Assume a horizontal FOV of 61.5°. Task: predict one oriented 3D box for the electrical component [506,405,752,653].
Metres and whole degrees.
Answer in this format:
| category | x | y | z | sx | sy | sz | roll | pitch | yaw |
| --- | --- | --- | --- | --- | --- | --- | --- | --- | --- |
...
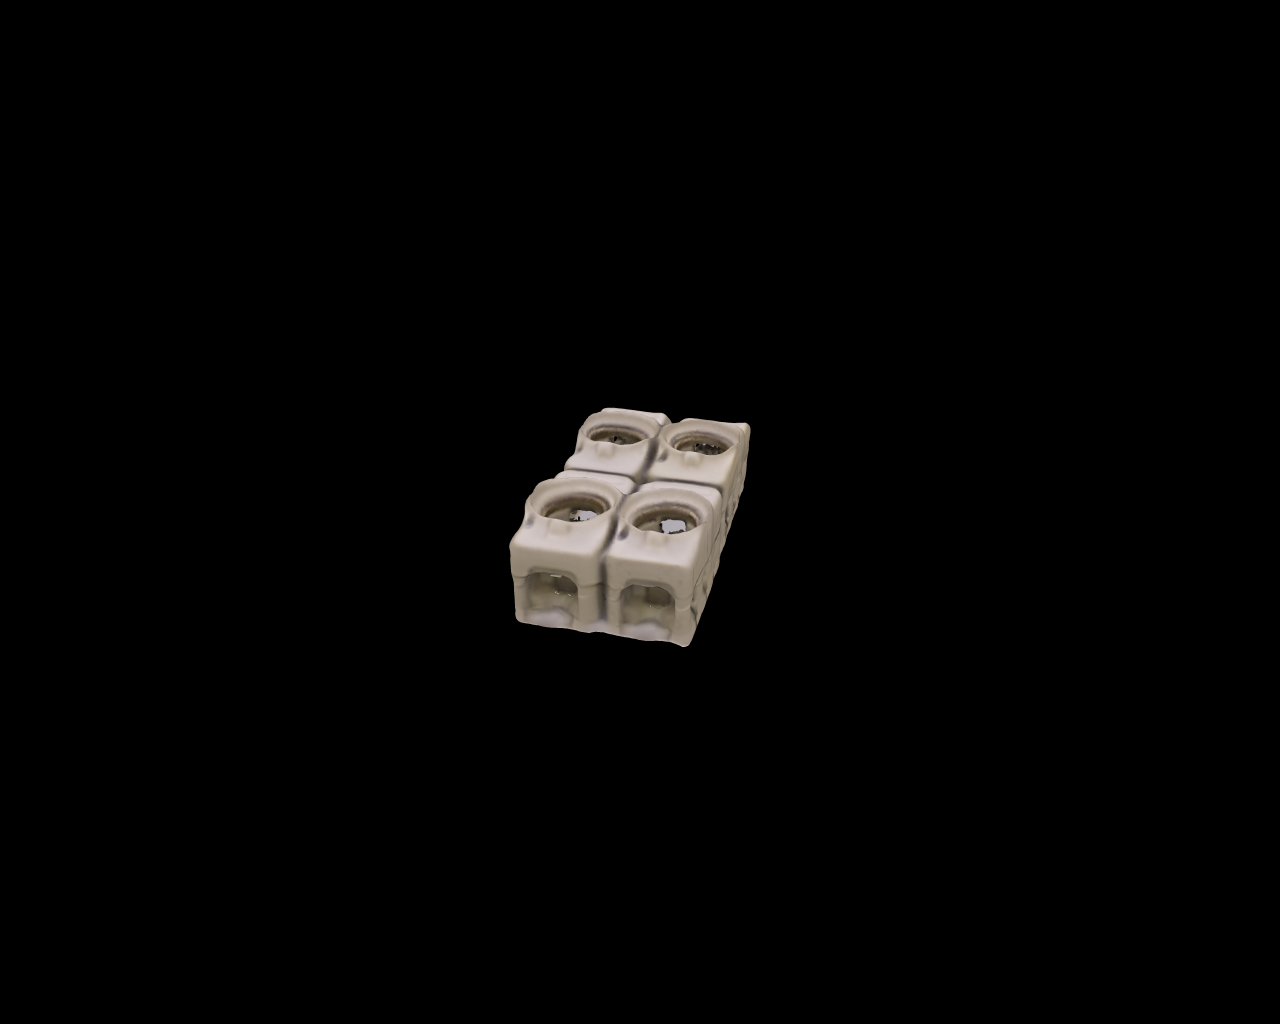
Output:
| category | x | y | z | sx | sy | sz | roll | pitch | yaw |
| --- | --- | --- | --- | --- | --- | --- | --- | --- | --- |
| electrical component | 0.001 | -0.003 | 0.650 | 0.105 | 0.060 | 0.186 | 8 | 31 | 13 |
